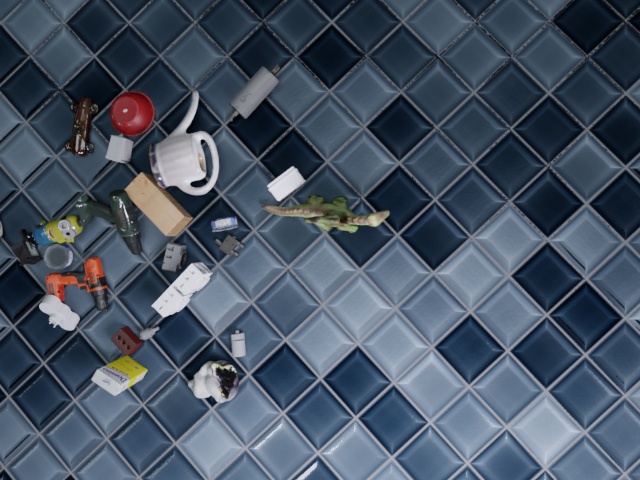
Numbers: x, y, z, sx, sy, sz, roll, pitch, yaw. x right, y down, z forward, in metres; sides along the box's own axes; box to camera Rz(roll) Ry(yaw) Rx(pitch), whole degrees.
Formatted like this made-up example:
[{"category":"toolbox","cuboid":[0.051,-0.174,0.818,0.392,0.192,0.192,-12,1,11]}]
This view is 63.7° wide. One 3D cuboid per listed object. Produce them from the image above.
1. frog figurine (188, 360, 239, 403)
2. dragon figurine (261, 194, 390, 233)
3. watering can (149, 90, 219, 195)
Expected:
[{"category":"frog figurine","cuboid":[-0.341,0.461,1.659,0.157,0.125,0.137,-33,95,39]},{"category":"dragon figurine","cuboid":[0.005,-0.079,1.580,0.410,0.243,0.122,2,94,3]},{"category":"watering can","cuboid":[-0.455,-0.307,1.696,0.224,0.103,0.350,-14,82,3]}]
